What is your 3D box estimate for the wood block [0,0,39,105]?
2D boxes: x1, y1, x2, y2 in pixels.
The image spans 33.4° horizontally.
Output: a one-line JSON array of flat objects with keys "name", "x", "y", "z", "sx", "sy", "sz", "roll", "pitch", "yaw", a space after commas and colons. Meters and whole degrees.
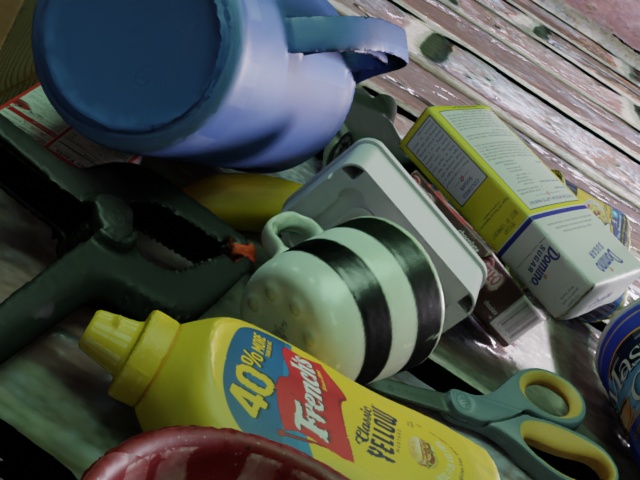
[{"name": "wood block", "x": -0.239, "y": -0.168, "z": 0.629, "sx": 0.206, "sy": 0.090, "sz": 0.090, "roll": 37, "pitch": 23, "yaw": 8}]

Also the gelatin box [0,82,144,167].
[{"name": "gelatin box", "x": -0.143, "y": -0.051, "z": 0.598, "sx": 0.073, "sy": 0.030, "sz": 0.089, "roll": 33, "pitch": 23, "yaw": -5}]

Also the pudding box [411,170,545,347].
[{"name": "pudding box", "x": 0.097, "y": 0.014, "z": 0.723, "sx": 0.090, "sy": 0.039, "sz": 0.113, "roll": 54, "pitch": 5, "yaw": 39}]

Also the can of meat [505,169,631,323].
[{"name": "can of meat", "x": 0.201, "y": 0.007, "z": 0.856, "sx": 0.083, "sy": 0.058, "sz": 0.102, "roll": 25, "pitch": 60, "yaw": -25}]

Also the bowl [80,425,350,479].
[{"name": "bowl", "x": -0.020, "y": 0.137, "z": 0.348, "sx": 0.162, "sy": 0.055, "sz": 0.162, "roll": 28, "pitch": 23, "yaw": -13}]

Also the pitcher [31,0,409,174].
[{"name": "pitcher", "x": -0.052, "y": -0.104, "z": 0.604, "sx": 0.145, "sy": 0.149, "sz": 0.242, "roll": 41, "pitch": 11, "yaw": 6}]

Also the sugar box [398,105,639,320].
[{"name": "sugar box", "x": 0.145, "y": -0.024, "z": 0.770, "sx": 0.093, "sy": 0.048, "sz": 0.176, "roll": -9, "pitch": 56, "yaw": -50}]

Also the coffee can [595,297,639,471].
[{"name": "coffee can", "x": 0.245, "y": 0.109, "z": 0.691, "sx": 0.102, "sy": 0.103, "sz": 0.140, "roll": 28, "pitch": 23, "yaw": -13}]

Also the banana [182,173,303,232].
[{"name": "banana", "x": -0.005, "y": -0.008, "z": 0.682, "sx": 0.197, "sy": 0.037, "sz": 0.070, "roll": 22, "pitch": 25, "yaw": -25}]

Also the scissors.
[{"name": "scissors", "x": 0.088, "y": 0.088, "z": 0.627, "sx": 0.201, "sy": 0.016, "sz": 0.096, "roll": 29, "pitch": 35, "yaw": -8}]

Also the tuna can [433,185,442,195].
[{"name": "tuna can", "x": 0.132, "y": -0.029, "z": 0.910, "sx": 0.086, "sy": 0.034, "sz": 0.086, "roll": 27, "pitch": 24, "yaw": -13}]

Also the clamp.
[{"name": "clamp", "x": -0.108, "y": 0.006, "z": 0.500, "sx": 0.209, "sy": 0.036, "sz": 0.164, "roll": 21, "pitch": 44, "yaw": -44}]

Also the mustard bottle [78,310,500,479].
[{"name": "mustard bottle", "x": -0.015, "y": 0.084, "z": 0.458, "sx": 0.191, "sy": 0.058, "sz": 0.096, "roll": 29, "pitch": 27, "yaw": -8}]
